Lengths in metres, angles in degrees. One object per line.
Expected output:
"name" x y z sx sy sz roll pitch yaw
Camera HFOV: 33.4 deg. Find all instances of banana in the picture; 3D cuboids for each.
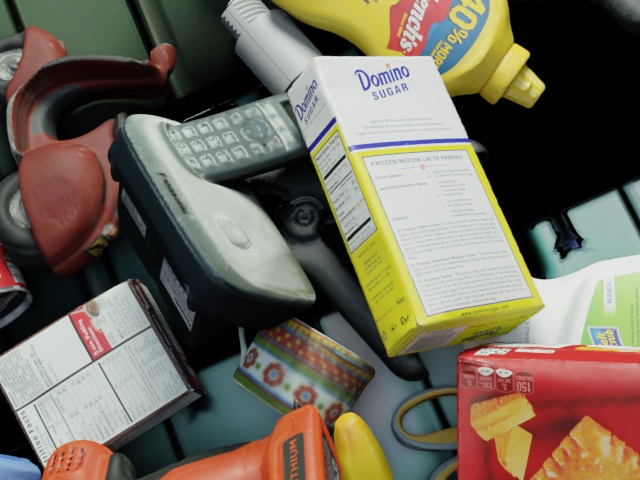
"banana" 0.047 0.200 0.630 0.037 0.070 0.198 -15 72 -12

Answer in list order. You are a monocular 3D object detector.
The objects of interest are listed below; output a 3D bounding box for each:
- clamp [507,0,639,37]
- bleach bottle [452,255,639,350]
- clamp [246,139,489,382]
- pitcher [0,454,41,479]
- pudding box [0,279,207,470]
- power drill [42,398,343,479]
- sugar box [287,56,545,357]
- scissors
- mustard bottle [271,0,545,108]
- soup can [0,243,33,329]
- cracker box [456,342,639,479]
"clamp" 0.204 -0.193 0.711 0.171 0.039 0.120 21 87 9
"bleach bottle" 0.206 0.046 0.645 0.251 0.068 0.102 0 64 12
"clamp" -0.005 0.001 0.693 0.210 0.036 0.164 7 69 11
"pitcher" -0.231 0.247 0.631 0.145 0.149 0.243 -9 67 50
"pudding box" -0.145 0.091 0.696 0.113 0.039 0.090 -32 78 3
"power drill" -0.080 0.167 0.578 0.188 0.057 0.184 -14 34 8
"sugar box" 0.053 -0.025 0.625 0.093 0.048 0.176 -6 63 -33
"scissors" 0.144 0.126 0.653 0.202 0.016 0.096 -1 63 7
"mustard bottle" 0.064 -0.148 0.700 0.191 0.058 0.096 35 95 2
"soup can" -0.244 0.009 0.712 0.068 0.068 0.102 -30 74 0
"cracker box" 0.156 0.164 0.560 0.164 0.072 0.214 0 90 34
